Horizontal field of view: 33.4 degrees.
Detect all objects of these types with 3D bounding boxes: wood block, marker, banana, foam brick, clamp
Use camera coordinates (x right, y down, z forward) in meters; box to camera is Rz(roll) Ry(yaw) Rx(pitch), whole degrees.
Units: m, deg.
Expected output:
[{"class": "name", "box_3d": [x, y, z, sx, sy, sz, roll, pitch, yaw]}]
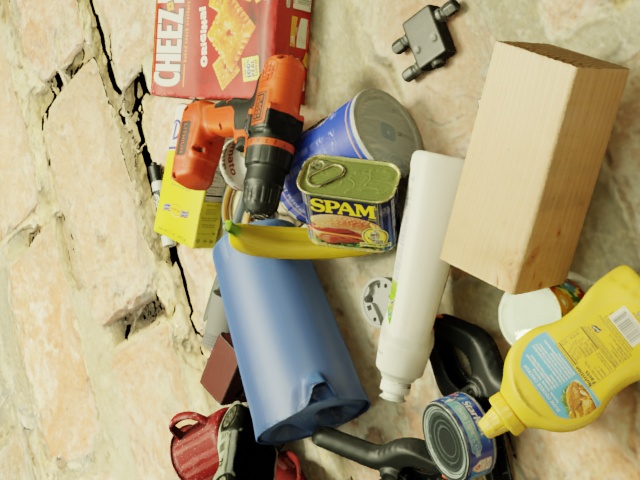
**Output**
[{"class": "wood block", "box_3d": [0.191, -0.066, 0.959, 0.091, 0.090, 0.206, 28, 115, 40]}, {"class": "marker", "box_3d": [-0.217, -0.049, 1.464, 0.020, 0.020, 0.121, -24, 74, 42]}, {"class": "banana", "box_3d": [-0.017, 0.003, 1.172, 0.070, 0.197, 0.037, 168, 104, -72]}, {"class": "foam brick", "box_3d": [-0.106, 0.160, 1.332, 0.051, 0.052, 0.078, 41, 118, 37]}, {"class": "clamp", "box_3d": [0.164, 0.162, 1.071, 0.210, 0.036, 0.165, 50, 135, 39]}, {"class": "clamp", "box_3d": [0.072, 0.238, 1.138, 0.172, 0.039, 0.120, -21, 118, 37]}]

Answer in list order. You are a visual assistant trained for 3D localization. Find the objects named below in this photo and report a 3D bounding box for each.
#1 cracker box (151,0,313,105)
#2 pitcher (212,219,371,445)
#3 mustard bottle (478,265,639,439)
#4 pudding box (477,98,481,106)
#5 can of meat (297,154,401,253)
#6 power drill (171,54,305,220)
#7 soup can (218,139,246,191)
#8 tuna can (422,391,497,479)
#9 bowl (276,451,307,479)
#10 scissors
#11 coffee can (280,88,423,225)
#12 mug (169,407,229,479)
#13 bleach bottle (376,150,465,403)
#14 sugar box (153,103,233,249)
[{"class": "cracker box", "box_3d": [-0.112, -0.252, 1.310, 0.214, 0.071, 0.164, 9, 96, 38]}, {"class": "pitcher", "box_3d": [-0.044, 0.107, 1.231, 0.149, 0.144, 0.243, -31, 65, 27]}, {"class": "mustard bottle", "box_3d": [0.222, 0.114, 0.946, 0.192, 0.058, 0.096, -37, 76, 6]}, {"class": "pudding box", "box_3d": [0.208, -0.101, 1.031, 0.114, 0.039, 0.090, -5, 88, 46]}, {"class": "can of meat", "box_3d": [0.032, -0.036, 1.097, 0.102, 0.057, 0.084, 8, 140, 15]}, {"class": "power drill", "box_3d": [-0.092, -0.103, 1.193, 0.188, 0.057, 0.184, -7, 67, 49]}, {"class": "soup can", "box_3d": [-0.065, -0.097, 1.280, 0.102, 0.068, 0.068, -7, 85, 45]}, {"class": "tuna can", "box_3d": [0.137, 0.196, 1.057, 0.086, 0.033, 0.086, 43, 141, 50]}, {"class": "bowl", "box_3d": [-0.057, 0.331, 1.251, 0.162, 0.055, 0.162, -44, 21, 21]}, {"class": "scissors", "box_3d": [-0.105, 0.020, 1.356, 0.096, 0.016, 0.202, 19, 103, 43]}, {"class": "coffee can", "box_3d": [0.027, -0.088, 1.164, 0.141, 0.102, 0.103, -29, 70, 41]}, {"class": "mug", "box_3d": [-0.134, 0.251, 1.325, 0.082, 0.117, 0.093, -34, 22, 34]}, {"class": "bleach bottle", "box_3d": [0.101, 0.038, 1.078, 0.068, 0.102, 0.251, 12, 95, 2]}, {"class": "sugar box", "box_3d": [-0.162, -0.084, 1.390, 0.093, 0.048, 0.176, 21, 106, 43]}]
